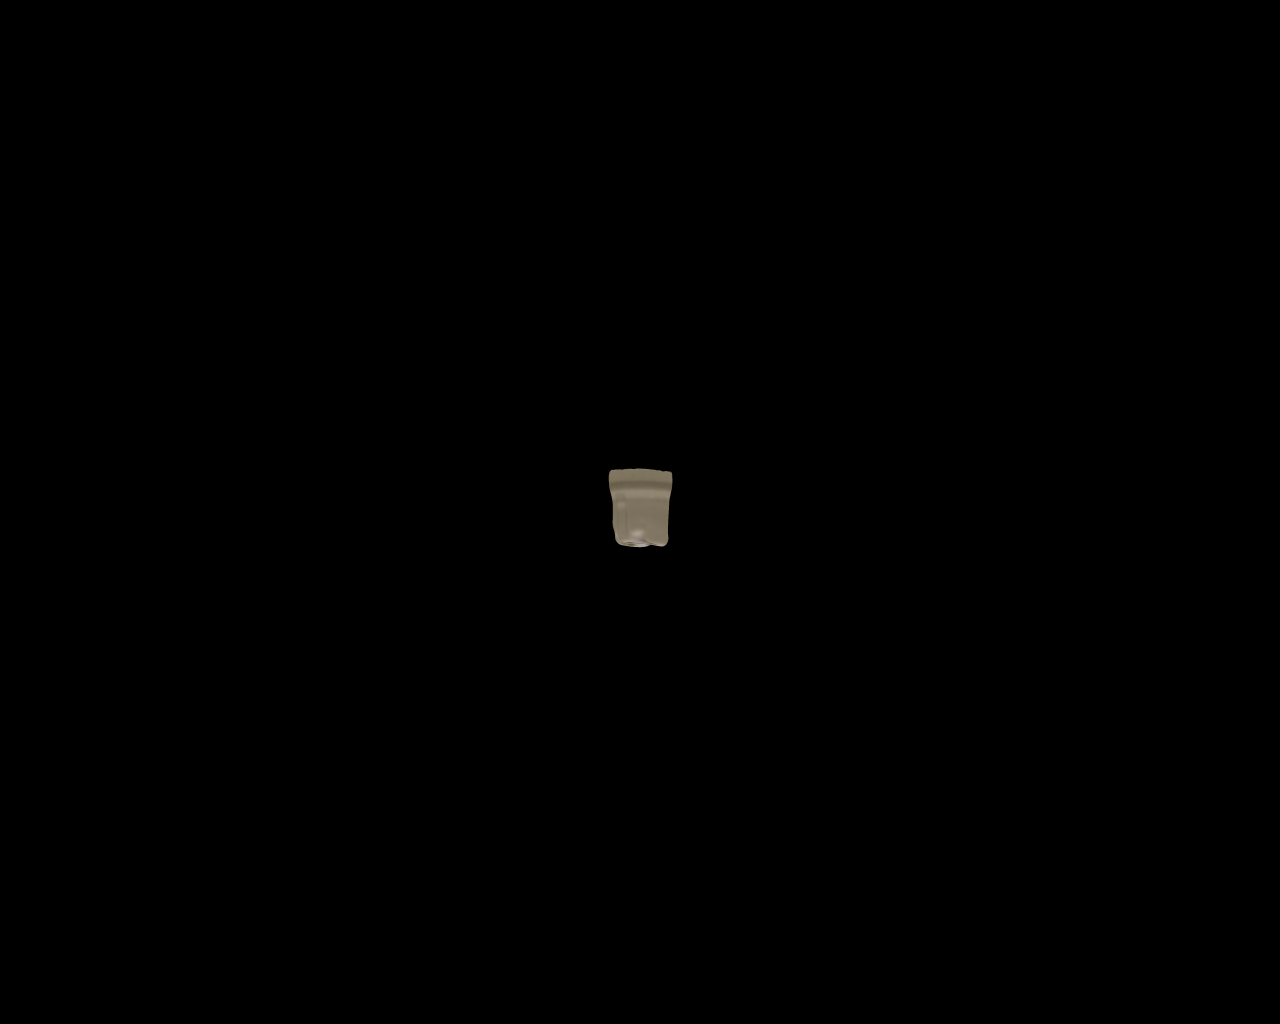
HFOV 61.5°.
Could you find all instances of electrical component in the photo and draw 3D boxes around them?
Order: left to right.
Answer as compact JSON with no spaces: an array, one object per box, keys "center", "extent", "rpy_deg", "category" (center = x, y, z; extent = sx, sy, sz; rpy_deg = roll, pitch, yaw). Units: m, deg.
[{"center":[0.001,-0.003,0.650],"extent":[0.040,0.046,0.040],"rpy_deg":[0,-4,0],"category":"electrical component"}]
